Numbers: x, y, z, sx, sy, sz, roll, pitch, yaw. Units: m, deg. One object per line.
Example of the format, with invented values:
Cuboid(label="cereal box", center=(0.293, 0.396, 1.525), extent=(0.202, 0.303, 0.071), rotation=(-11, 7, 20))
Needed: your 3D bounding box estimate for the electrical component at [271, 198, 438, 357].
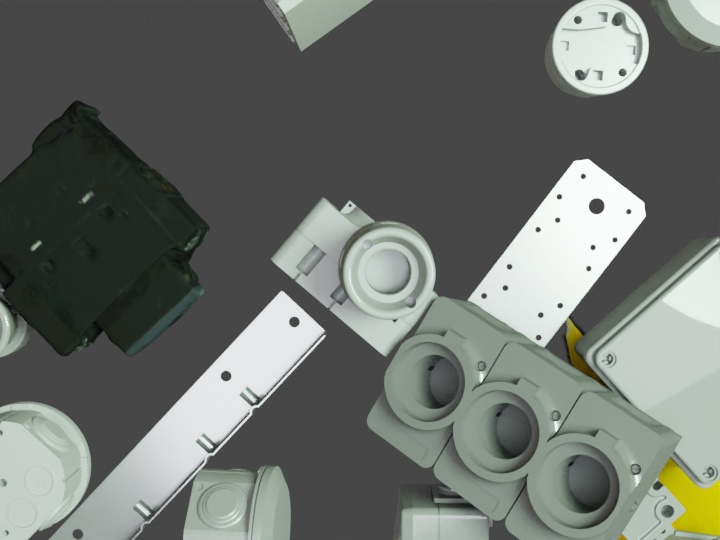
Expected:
Cuboid(label="electrical component", center=(0.000, 0.000, 0.647), extent=(0.089, 0.050, 0.055), rotation=(40, 93, -2))

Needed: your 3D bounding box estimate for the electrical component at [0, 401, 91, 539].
Cuboid(label="electrical component", center=(-0.210, 0.124, 0.657), extent=(0.080, 0.051, 0.080), rotation=(0, 93, 1))

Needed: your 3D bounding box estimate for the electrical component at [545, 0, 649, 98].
Cuboid(label="electrical component", center=(0.138, -0.130, 0.639), extent=(0.055, 0.047, 0.055), rotation=(0, 93, 1))

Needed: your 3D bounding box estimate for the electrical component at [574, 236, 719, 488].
Cuboid(label="electrical component", center=(0.205, 0.053, 0.645), extent=(0.109, 0.056, 0.108), rotation=(-42, 92, 3))

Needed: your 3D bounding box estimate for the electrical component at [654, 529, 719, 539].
Cuboid(label="electrical component", center=(0.212, 0.211, 0.658), extent=(0.100, 0.048, 0.099), rotation=(8, 93, 0))

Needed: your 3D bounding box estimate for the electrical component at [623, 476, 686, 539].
Cuboid(label="electrical component", center=(0.161, 0.134, 0.650), extent=(0.048, 0.055, 0.066), rotation=(-42, 92, 3))

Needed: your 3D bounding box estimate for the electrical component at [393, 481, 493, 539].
Cuboid(label="electrical component", center=(0.046, 0.170, 0.651), extent=(0.061, 0.061, 0.096), rotation=(0, 93, 1))

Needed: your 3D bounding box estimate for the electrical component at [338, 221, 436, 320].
Cuboid(label="electrical component", center=(0.015, 0.001, 0.597), extent=(0.055, 0.047, 0.055), rotation=(0, 93, -1))

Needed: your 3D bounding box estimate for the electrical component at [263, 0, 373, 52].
Cuboid(label="electrical component", center=(-0.018, -0.179, 0.586), extent=(0.089, 0.150, 0.061), rotation=(-35, 94, 3))

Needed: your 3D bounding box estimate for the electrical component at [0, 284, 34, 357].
Cuboid(label="electrical component", center=(-0.225, 0.032, 0.649), extent=(0.045, 0.055, 0.045), rotation=(0, 93, 1))

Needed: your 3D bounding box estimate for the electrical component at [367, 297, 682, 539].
Cuboid(label="electrical component", center=(0.090, 0.091, 0.612), extent=(0.150, 0.062, 0.089), rotation=(33, 99, 26))

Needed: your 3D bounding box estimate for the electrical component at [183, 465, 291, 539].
Cuboid(label="electrical component", center=(-0.072, 0.157, 0.644), extent=(0.051, 0.080, 0.080), rotation=(1, 93, 6))

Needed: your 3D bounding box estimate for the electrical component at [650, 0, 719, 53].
Cuboid(label="electrical component", center=(0.214, -0.169, 0.634), extent=(0.080, 0.051, 0.080), rotation=(0, 93, 1))
